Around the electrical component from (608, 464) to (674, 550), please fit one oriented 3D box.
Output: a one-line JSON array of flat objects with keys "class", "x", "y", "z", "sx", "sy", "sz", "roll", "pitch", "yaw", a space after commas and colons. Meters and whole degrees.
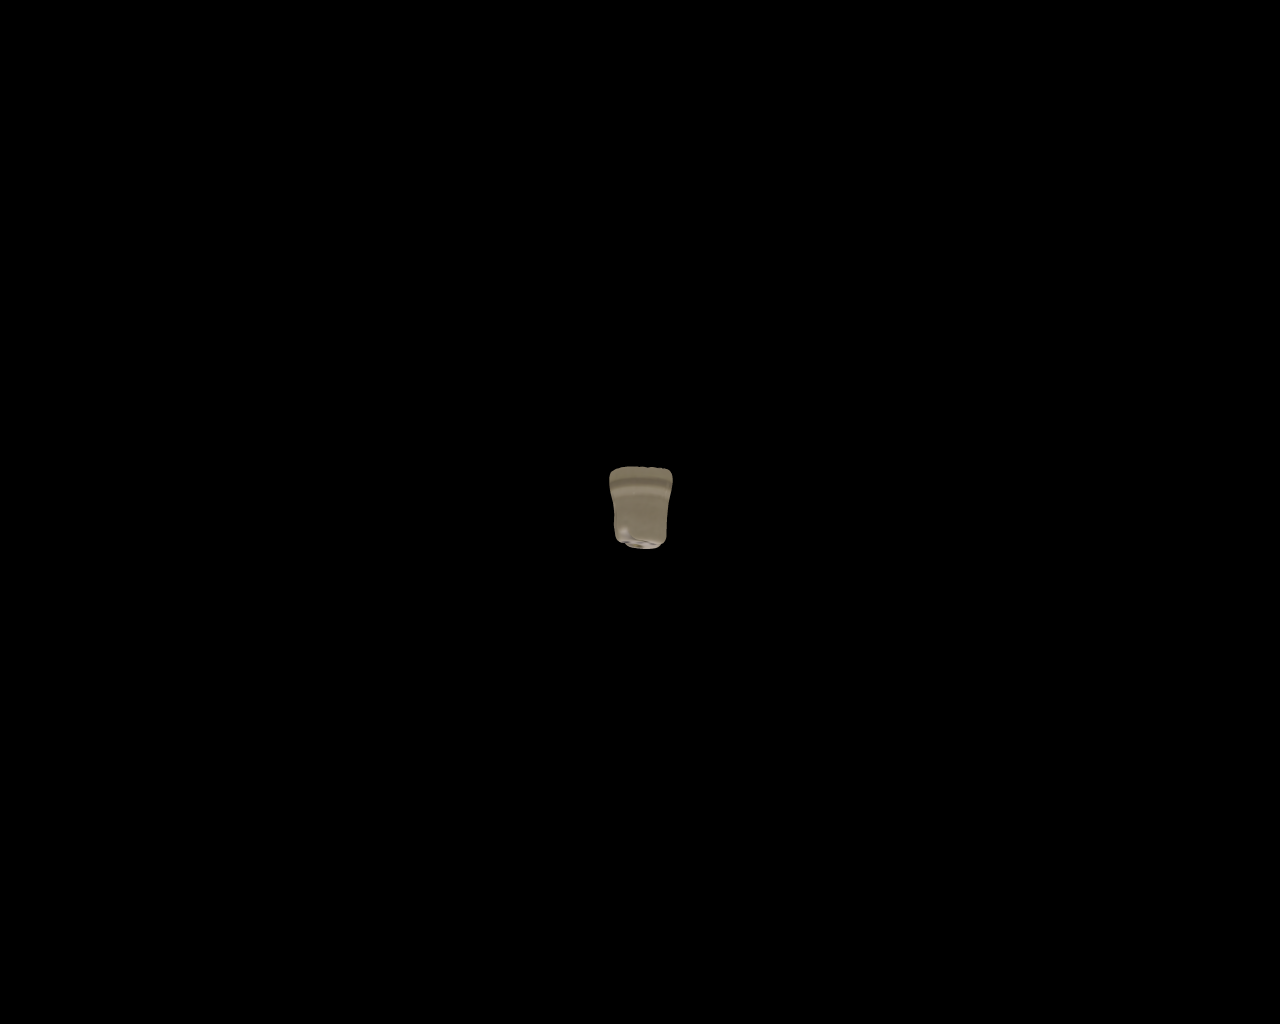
[{"class": "electrical component", "x": 0.001, "y": -0.003, "z": 0.650, "sx": 0.040, "sy": 0.046, "sz": 0.040, "roll": 0, "pitch": -11, "yaw": 0}]
